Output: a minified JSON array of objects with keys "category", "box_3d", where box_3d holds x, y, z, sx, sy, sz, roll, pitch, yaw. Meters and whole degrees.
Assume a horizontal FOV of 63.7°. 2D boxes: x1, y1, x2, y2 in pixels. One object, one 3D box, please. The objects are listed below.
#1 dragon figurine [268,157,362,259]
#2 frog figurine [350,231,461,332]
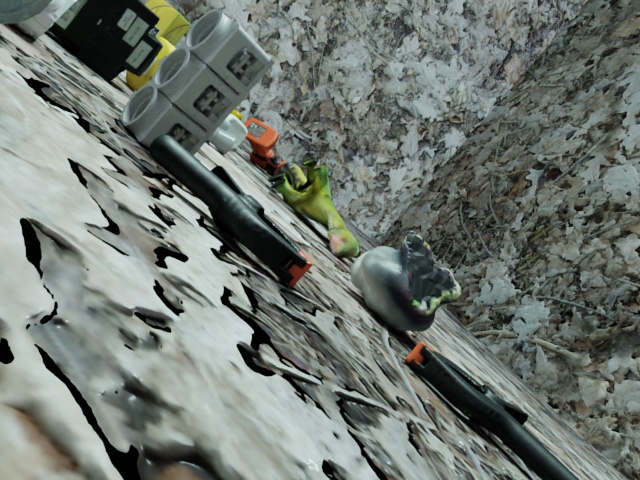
[{"category":"dragon figurine","box_3d":[0.003,-0.056,1.110,0.240,0.122,0.414,57,3,-15]},{"category":"frog figurine","box_3d":[0.098,0.070,0.723,0.136,0.125,0.157,31,-28,-19]}]
